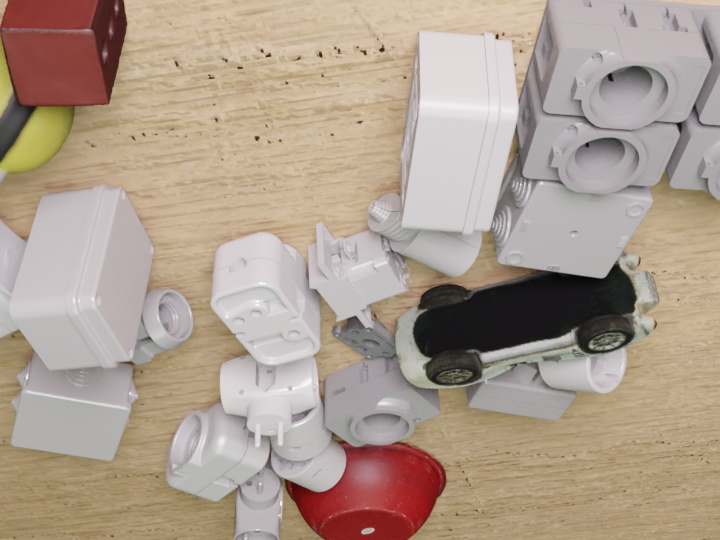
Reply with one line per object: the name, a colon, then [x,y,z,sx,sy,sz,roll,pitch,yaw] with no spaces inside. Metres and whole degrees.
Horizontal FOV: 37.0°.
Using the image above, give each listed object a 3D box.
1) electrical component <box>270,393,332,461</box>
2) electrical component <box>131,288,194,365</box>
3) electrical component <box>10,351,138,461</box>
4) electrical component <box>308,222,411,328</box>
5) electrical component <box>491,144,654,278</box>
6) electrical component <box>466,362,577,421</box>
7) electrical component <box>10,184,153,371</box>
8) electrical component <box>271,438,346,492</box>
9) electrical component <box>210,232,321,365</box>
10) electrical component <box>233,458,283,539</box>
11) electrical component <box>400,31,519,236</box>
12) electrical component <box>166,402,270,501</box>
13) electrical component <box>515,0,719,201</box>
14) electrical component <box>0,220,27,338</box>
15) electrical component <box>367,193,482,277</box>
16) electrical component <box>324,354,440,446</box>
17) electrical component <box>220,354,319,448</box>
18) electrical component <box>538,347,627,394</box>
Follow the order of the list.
electrical component: [-0.055,0.130,0.935,0.055,0.055,0.047,-6,135,5]
electrical component: [-0.164,0.042,0.835,0.055,0.048,0.066,-18,137,29]
electrical component: [-0.243,0.114,0.913,0.100,0.048,0.099,12,138,-16]
electrical component: [0.000,0.000,0.795,0.064,0.042,0.081,-21,137,16]
electrical component: [0.144,-0.042,0.745,0.100,0.048,0.099,8,138,-12]
electrical component: [0.139,0.080,0.888,0.083,0.047,0.075,10,135,-14]
electrical component: [-0.187,0.005,0.739,0.057,0.113,0.078,-6,139,10]
electrical component: [-0.046,0.172,0.984,0.055,0.055,0.047,-25,138,25]
electrical component: [-0.068,0.019,0.800,0.054,0.059,0.095,-16,138,16]
electrical component: [-0.094,0.211,1.009,0.044,0.077,0.079,3,139,-6]
electrical component: [0.059,-0.084,0.670,0.057,0.078,0.113,4,139,-2]
electrical component: [-0.132,0.163,0.970,0.059,0.053,0.095,27,132,-29]
electrical component: [0.200,-0.103,0.667,0.186,0.060,0.105,3,139,-6]
electrical component: [-0.268,0.005,0.775,0.061,0.061,0.096,-23,135,23]
electrical component: [0.041,-0.029,0.760,0.081,0.043,0.043,24,133,-26]
electrical component: [0.018,0.110,0.912,0.089,0.055,0.050,-26,134,26]
electrical component: [-0.075,0.111,0.891,0.077,0.079,0.043,-5,144,4]
electrical component: [0.176,0.069,0.846,0.055,0.055,0.047,36,161,-36]
